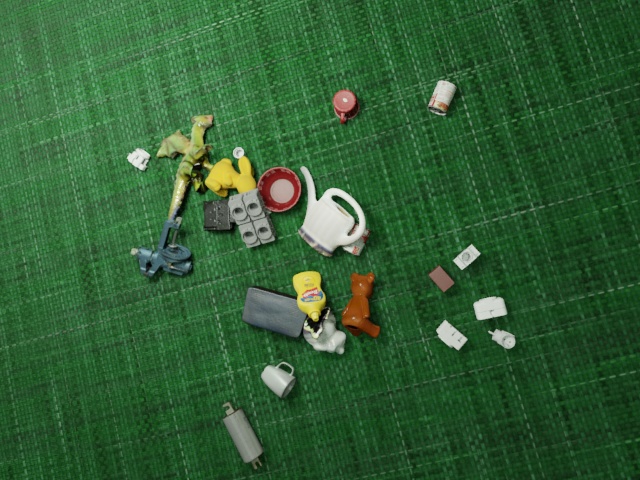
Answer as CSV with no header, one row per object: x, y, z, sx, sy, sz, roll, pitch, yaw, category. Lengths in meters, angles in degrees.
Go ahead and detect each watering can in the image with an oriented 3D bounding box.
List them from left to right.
0.005,-0.090,1.792,0.352,0.103,0.223,41,101,28,watering can

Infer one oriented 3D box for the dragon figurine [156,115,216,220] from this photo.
-0.510,-0.290,1.908,0.245,0.121,0.410,36,90,27,dragon figurine

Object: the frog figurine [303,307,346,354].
0.022,0.317,1.756,0.122,0.156,0.141,-16,43,27,frog figurine
